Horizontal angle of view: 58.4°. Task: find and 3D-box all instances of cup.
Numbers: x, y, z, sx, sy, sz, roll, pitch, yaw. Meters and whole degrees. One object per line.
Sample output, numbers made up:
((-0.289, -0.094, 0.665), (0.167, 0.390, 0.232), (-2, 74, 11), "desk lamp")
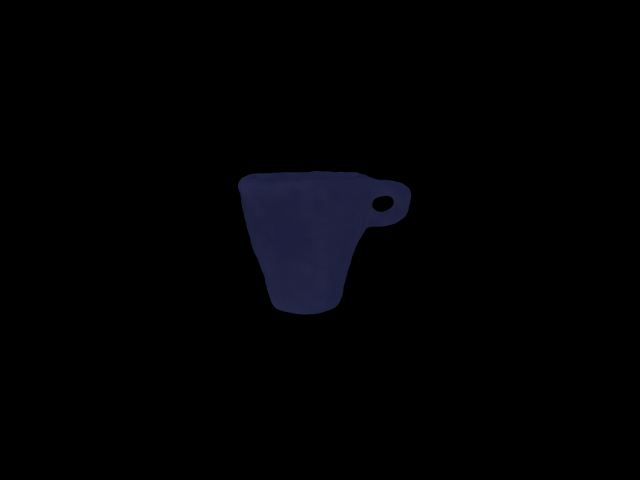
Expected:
((0.004, 0.001, 0.400), (0.118, 0.095, 0.091), (0, 11, -2), "cup")
